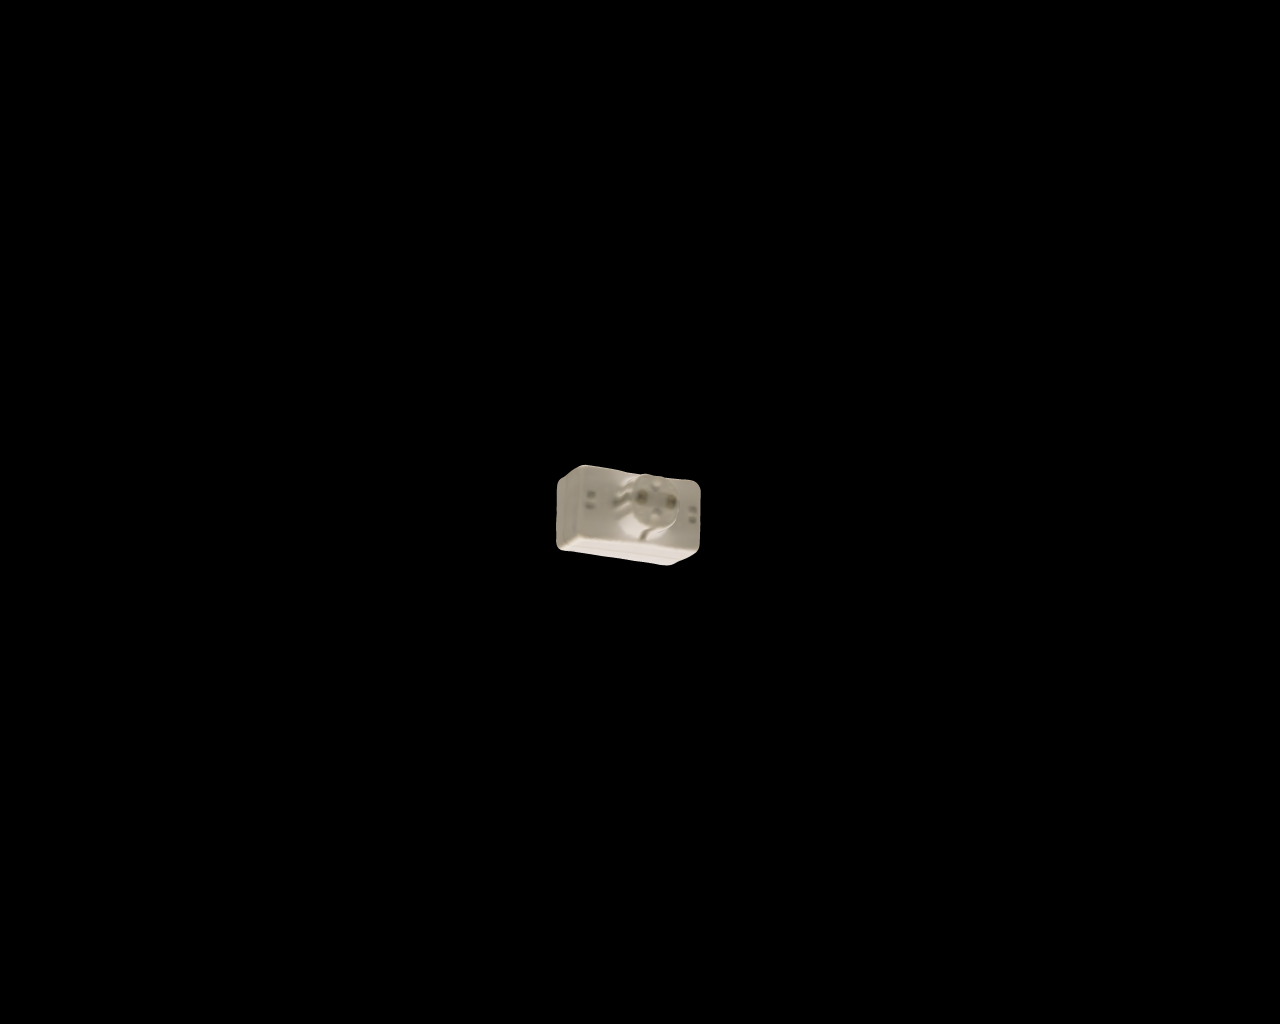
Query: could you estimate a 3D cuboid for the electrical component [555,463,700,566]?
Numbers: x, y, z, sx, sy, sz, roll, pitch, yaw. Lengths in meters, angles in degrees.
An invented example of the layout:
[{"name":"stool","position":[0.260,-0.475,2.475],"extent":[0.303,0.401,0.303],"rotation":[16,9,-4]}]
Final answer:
[{"name":"electrical component","position":[0.001,-0.003,0.650],"extent":[0.083,0.047,0.075],"rotation":[8,-19,-24]}]
